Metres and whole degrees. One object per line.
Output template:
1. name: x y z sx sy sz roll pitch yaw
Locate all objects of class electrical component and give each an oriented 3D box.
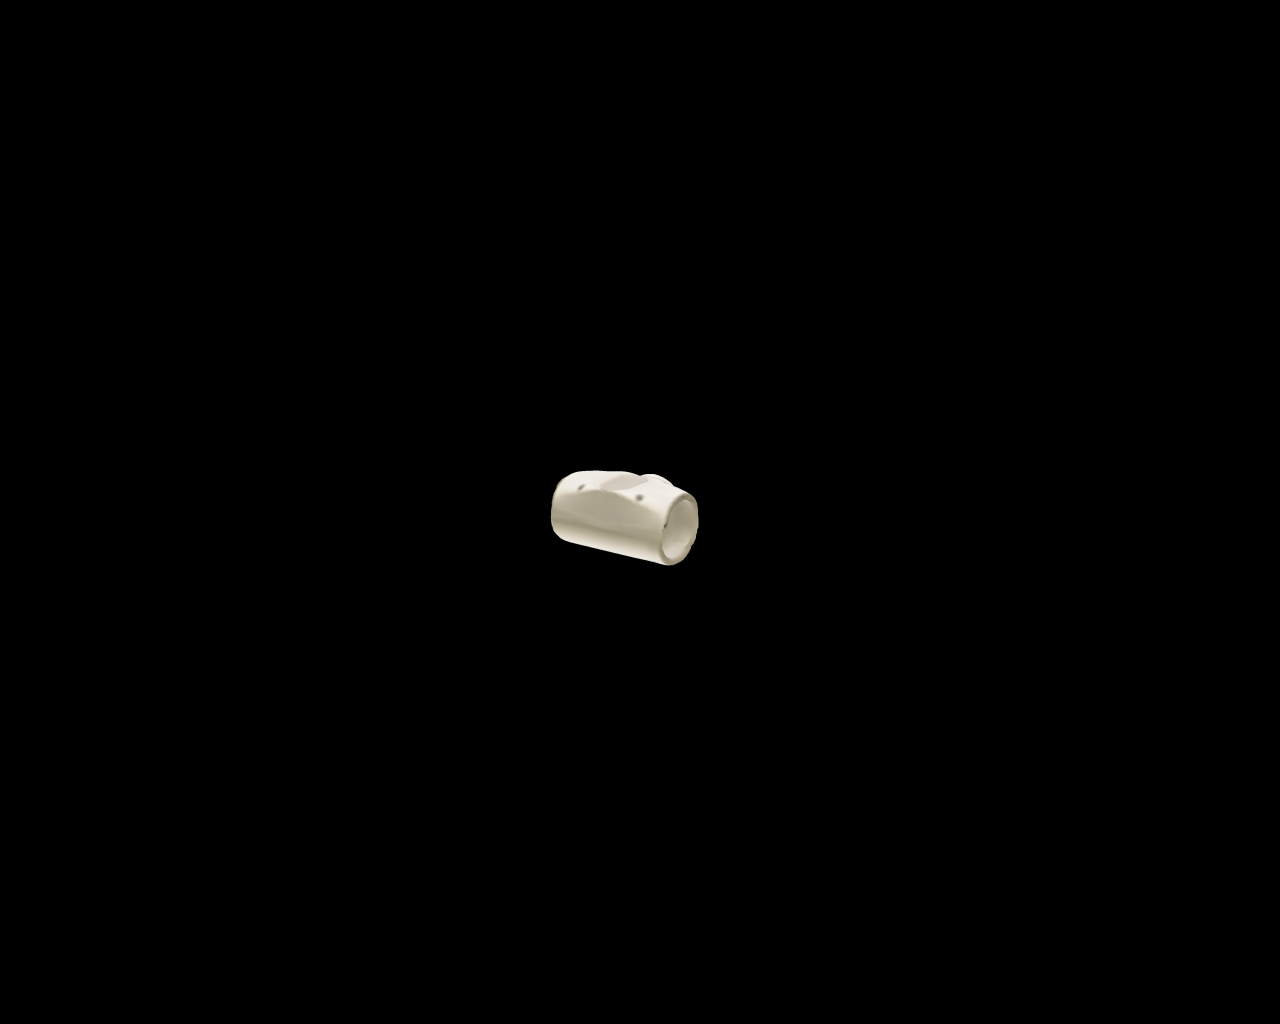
1. electrical component: 0.001 -0.003 0.650 0.077 0.043 0.079 12 23 31
